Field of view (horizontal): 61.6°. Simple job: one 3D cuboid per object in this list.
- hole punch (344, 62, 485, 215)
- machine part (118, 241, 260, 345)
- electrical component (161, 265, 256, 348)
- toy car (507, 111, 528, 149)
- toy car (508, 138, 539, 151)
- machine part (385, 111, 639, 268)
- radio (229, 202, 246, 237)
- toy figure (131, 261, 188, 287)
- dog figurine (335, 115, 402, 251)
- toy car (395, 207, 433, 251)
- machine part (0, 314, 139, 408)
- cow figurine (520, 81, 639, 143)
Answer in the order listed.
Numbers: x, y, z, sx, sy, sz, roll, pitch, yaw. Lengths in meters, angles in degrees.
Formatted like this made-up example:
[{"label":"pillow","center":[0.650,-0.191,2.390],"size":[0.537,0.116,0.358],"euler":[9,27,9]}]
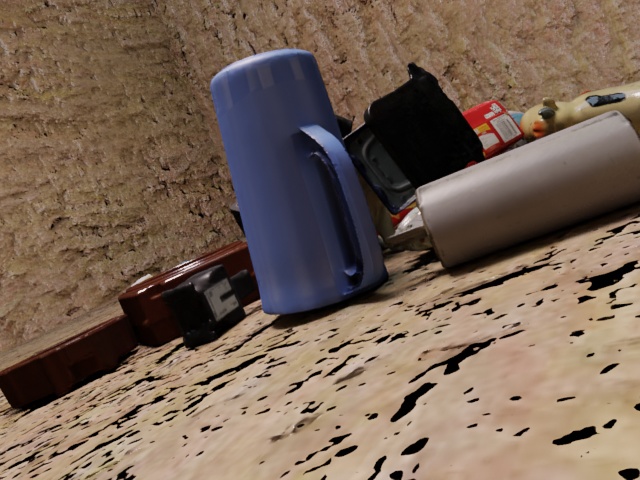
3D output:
[{"label":"hole punch","center":[0.098,-0.102,0.584],"size":[0.116,0.142,0.092],"euler":[-35,-6,-27]},{"label":"machine part","center":[-0.185,0.073,0.801],"size":[0.201,0.087,0.201],"euler":[-28,7,-31]},{"label":"electrical component","center":[-0.126,0.069,0.643],"size":[0.048,0.074,0.119],"euler":[-21,10,23]},{"label":"toy car","center":[0.303,-0.173,0.942],"size":[0.161,0.103,0.109],"euler":[-41,-5,33]},{"label":"toy car","center":[0.262,-0.092,0.724],"size":[0.089,0.053,0.202],"euler":[-38,3,13]},{"label":"machine part","center":[0.171,-0.039,0.444],"size":[0.243,0.079,0.079],"euler":[-22,5,16]},{"label":"radio","center":[-0.045,-0.084,0.985],"size":[0.229,0.073,0.131],"euler":[-39,31,-28]},{"label":"toy figure","center":[-0.257,0.089,0.979],"size":[0.180,0.082,0.089],"euler":[-16,44,-20]},{"label":"dog figurine","center":[0.017,-0.059,0.691],"size":[0.121,0.190,0.172],"euler":[-26,4,-28]},{"label":"toy car","center":[0.169,-0.039,0.565],"size":[0.202,0.056,0.073],"euler":[-24,5,-16]},{"label":"machine part","center":[-0.337,0.162,0.727],"size":[0.179,0.056,0.179],"euler":[-24,4,2]},{"label":"cow figurine","center":[0.372,-0.164,0.724],"size":[0.195,0.085,0.127],"euler":[-3,16,34]}]
